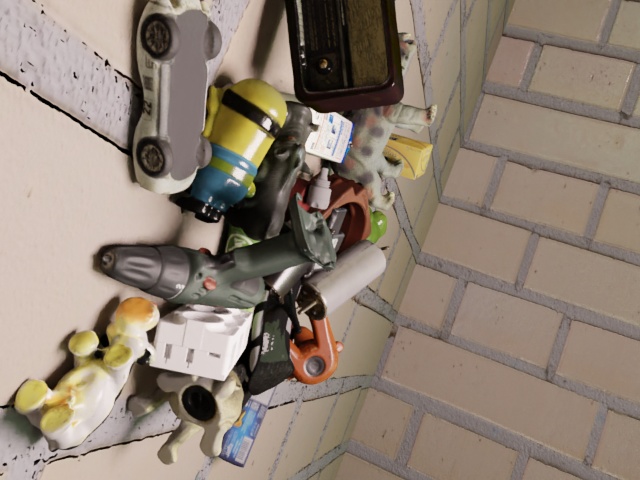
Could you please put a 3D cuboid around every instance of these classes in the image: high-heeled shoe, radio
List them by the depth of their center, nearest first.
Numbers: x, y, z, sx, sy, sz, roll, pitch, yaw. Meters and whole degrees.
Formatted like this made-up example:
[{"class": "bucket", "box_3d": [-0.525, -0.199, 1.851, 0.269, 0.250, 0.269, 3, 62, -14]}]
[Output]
[{"class": "radio", "box_3d": [0.027, -0.279, 0.674, 0.073, 0.131, 0.229, 7, 78, -71]}, {"class": "high-heeled shoe", "box_3d": [-0.090, 0.141, 0.872, 0.086, 0.145, 0.248, -1, 139, -34]}]

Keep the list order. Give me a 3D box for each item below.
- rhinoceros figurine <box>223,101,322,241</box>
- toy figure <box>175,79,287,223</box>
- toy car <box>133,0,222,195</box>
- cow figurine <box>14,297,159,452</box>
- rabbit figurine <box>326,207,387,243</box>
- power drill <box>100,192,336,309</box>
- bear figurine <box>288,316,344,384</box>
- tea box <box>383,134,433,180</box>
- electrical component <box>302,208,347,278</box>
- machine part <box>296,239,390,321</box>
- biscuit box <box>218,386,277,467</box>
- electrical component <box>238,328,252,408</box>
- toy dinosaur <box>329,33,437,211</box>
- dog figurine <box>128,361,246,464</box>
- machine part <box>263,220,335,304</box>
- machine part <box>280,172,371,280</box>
[{"class": "rhinoceros figurine", "box_3d": [-0.062, -0.091, 0.709, 0.112, 0.073, 0.190, 6, -104, 63]}, {"class": "toy figure", "box_3d": [-0.102, -0.106, 0.647, 0.082, 0.089, 0.180, 49, 62, -71]}, {"class": "toy car", "box_3d": [-0.147, -0.143, 0.541, 0.073, 0.056, 0.201, -29, 134, -55]}, {"class": "cow figurine", "box_3d": [-0.230, 0.142, 0.573, 0.167, 0.068, 0.098, -52, 160, -37]}, {"class": "rabbit figurine", "box_3d": [0.056, -0.062, 1.171, 0.159, 0.121, 0.170, -39, 127, -46]}, {"class": "power drill", "box_3d": [-0.096, 0.023, 0.616, 0.231, 0.207, 0.086, 35, 32, -61]}, {"class": "bear figurine", "box_3d": [-0.023, 0.197, 1.022, 0.196, 0.120, 0.132, -143, -152, -84]}, {"class": "tea box", "box_3d": [0.142, -0.189, 1.143, 0.098, 0.170, 0.068, -35, 142, -63]}, {"class": "electrical component", "box_3d": [-0.002, -0.003, 0.854, 0.075, 0.048, 0.119, -12, 125, -51]}, {"class": "machine part", "box_3d": [0.038, 0.067, 0.946, 0.243, 0.079, 0.079, -34, 143, -38]}, {"class": "biscuit box", "box_3d": [-0.132, 0.325, 1.036, 0.063, 0.059, 0.202, 115, -2, -84]}, {"class": "electrical component", "box_3d": [-0.141, 0.237, 0.946, 0.115, 0.058, 0.134, -51, 153, -41]}, {"class": "toy dinosaur", "box_3d": [0.087, -0.189, 1.015, 0.131, 0.192, 0.404, -69, -177, -69]}, {"class": "dog figurine", "box_3d": [-0.141, 0.198, 0.749, 0.190, 0.172, 0.121, -32, 101, -64]}, {"class": "machine part", "box_3d": [-0.039, 0.024, 0.782, 0.139, 0.084, 0.039, -60, -166, -19]}, {"class": "machine part", "box_3d": [-0.001, -0.008, 0.984, 0.201, 0.087, 0.201, -46, 146, -23]}]
